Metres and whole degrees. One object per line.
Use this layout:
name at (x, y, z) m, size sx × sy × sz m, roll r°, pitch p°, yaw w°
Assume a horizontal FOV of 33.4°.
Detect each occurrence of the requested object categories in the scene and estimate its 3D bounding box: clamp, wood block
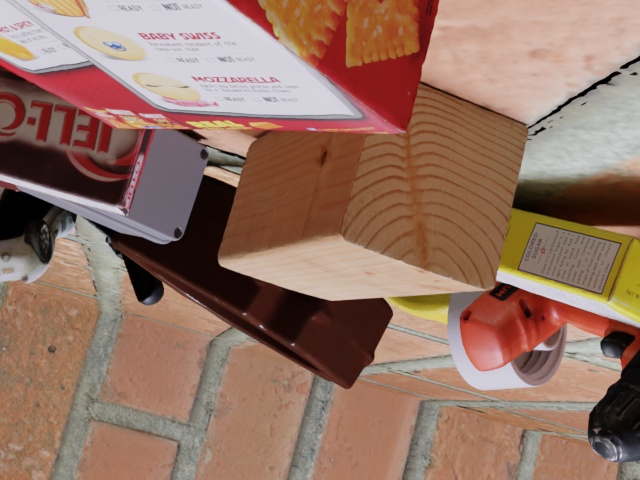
clamp at (-0.193, -0.010, 1.027) m, size 0.164 × 0.036 × 0.210 m, roll 49°, pitch -177°, yaw 0°
wood block at (0.020, -0.021, 0.623) m, size 0.090 × 0.091 × 0.206 m, roll 19°, pitch 169°, yaw -19°

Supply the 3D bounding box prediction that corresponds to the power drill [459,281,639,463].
power drill at (0.186, 0.070, 0.713) m, size 0.188 × 0.184 × 0.057 m, roll 12°, pitch 126°, yaw 50°

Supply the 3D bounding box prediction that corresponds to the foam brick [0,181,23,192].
foam brick at (-0.238, -0.072, 0.815) m, size 0.051 × 0.053 × 0.078 m, roll 11°, pitch 169°, yaw 19°

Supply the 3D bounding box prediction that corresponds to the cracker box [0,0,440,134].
cracker box at (-0.081, -0.107, 0.371) m, size 0.164 × 0.072 × 0.213 m, roll 6°, pitch 165°, yaw 38°

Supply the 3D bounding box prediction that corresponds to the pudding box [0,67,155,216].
pudding box at (-0.148, -0.071, 0.591) m, size 0.113 × 0.090 × 0.039 m, roll 15°, pitch 171°, yaw 2°

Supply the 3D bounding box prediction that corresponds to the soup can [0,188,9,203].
soup can at (-0.323, -0.068, 0.911) m, size 0.069 × 0.068 × 0.102 m, roll 6°, pitch 166°, yaw 41°

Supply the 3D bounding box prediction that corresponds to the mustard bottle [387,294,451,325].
mustard bottle at (0.143, 0.061, 0.957) m, size 0.096 × 0.058 × 0.191 m, roll 13°, pitch 172°, yaw 45°

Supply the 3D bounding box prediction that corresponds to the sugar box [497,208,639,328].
sugar box at (0.145, 0.012, 0.671) m, size 0.093 × 0.048 × 0.176 m, roll 24°, pitch 179°, yaw -38°
